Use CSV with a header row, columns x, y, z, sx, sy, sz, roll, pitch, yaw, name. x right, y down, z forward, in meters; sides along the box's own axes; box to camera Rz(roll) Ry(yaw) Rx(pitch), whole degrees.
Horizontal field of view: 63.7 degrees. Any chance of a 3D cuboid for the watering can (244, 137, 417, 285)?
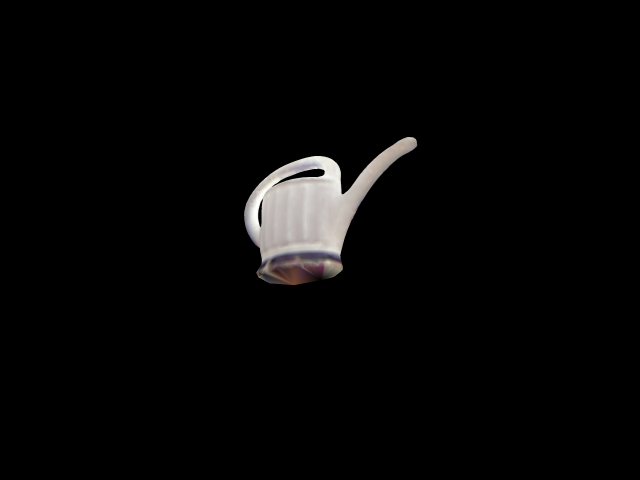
x,y,z,sx,sy,sz,roll,pitch,yaw,name
0.003,-0.043,0.850,0.345,0.228,0.103,-12,-23,34,watering can
